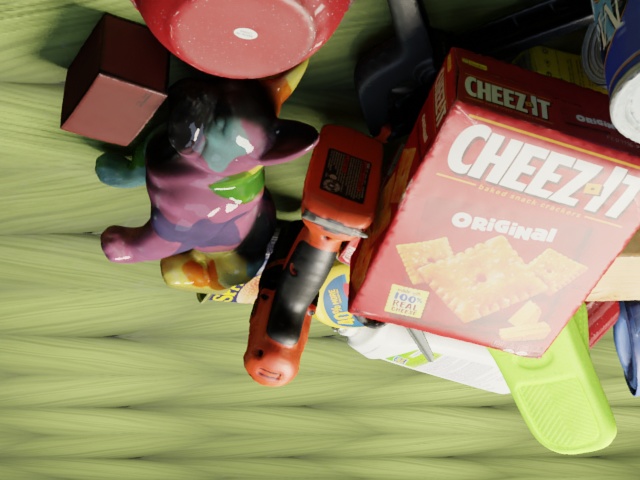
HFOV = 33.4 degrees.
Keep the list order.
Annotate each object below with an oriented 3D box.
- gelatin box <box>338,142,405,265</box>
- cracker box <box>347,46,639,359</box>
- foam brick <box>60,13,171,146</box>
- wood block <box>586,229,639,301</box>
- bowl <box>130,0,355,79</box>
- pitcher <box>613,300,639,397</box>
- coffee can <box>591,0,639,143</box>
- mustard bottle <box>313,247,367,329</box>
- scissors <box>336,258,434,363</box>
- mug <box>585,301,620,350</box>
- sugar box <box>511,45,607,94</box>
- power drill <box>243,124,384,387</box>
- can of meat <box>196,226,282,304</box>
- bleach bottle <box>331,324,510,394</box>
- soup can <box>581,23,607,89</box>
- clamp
[{"bbox_3d":[0.051,-0.027,0.888,0.030,0.089,0.073,28,148,-2],"label":"gelatin box"},{"bbox_3d":[0.130,-0.015,0.769,0.164,0.072,0.214,15,134,-10],"label":"cracker box"},{"bbox_3d":[-0.144,-0.111,0.754,0.052,0.051,0.078,15,148,-29],"label":"foam brick"},{"bbox_3d":[0.341,-0.005,0.950,0.206,0.090,0.091,-1,153,-1],"label":"wood block"},{"bbox_3d":[-0.049,-0.151,0.679,0.162,0.055,0.162,-2,153,-1],"label":"bowl"},{"bbox_3d":[0.416,0.072,1.062,0.243,0.149,0.145,-11,117,8],"label":"pitcher"},{"bbox_3d":[0.212,-0.140,0.625,0.103,0.140,0.103,-2,153,-1],"label":"coffee can"},{"bbox_3d":[0.047,0.046,1.056,0.192,0.058,0.096,-8,135,14],"label":"mustard bottle"},{"bbox_3d":[0.079,0.031,0.994,0.096,0.016,0.201,-34,114,26],"label":"scissors"},{"bbox_3d":[0.241,0.070,1.038,0.081,0.093,0.117,-39,169,-25],"label":"mug"},{"bbox_3d":[0.214,-0.093,0.820,0.176,0.048,0.093,7,152,-23],"label":"sugar box"},{"bbox_3d":[-0.006,0.001,0.862,0.057,0.184,0.188,17,131,-7],"label":"power drill"},{"bbox_3d":[-0.064,0.023,1.014,0.083,0.057,0.102,6,152,-21],"label":"can of meat"},{"bbox_3d":[0.130,0.112,1.192,0.250,0.068,0.103,16,147,-27],"label":"bleach bottle"},{"bbox_3d":[0.240,-0.124,0.736,0.102,0.068,0.069,14,148,-27],"label":"soup can"},{"bbox_3d":[0.093,-0.130,0.749,0.164,0.036,0.210,5,154,-14],"label":"clamp"}]
